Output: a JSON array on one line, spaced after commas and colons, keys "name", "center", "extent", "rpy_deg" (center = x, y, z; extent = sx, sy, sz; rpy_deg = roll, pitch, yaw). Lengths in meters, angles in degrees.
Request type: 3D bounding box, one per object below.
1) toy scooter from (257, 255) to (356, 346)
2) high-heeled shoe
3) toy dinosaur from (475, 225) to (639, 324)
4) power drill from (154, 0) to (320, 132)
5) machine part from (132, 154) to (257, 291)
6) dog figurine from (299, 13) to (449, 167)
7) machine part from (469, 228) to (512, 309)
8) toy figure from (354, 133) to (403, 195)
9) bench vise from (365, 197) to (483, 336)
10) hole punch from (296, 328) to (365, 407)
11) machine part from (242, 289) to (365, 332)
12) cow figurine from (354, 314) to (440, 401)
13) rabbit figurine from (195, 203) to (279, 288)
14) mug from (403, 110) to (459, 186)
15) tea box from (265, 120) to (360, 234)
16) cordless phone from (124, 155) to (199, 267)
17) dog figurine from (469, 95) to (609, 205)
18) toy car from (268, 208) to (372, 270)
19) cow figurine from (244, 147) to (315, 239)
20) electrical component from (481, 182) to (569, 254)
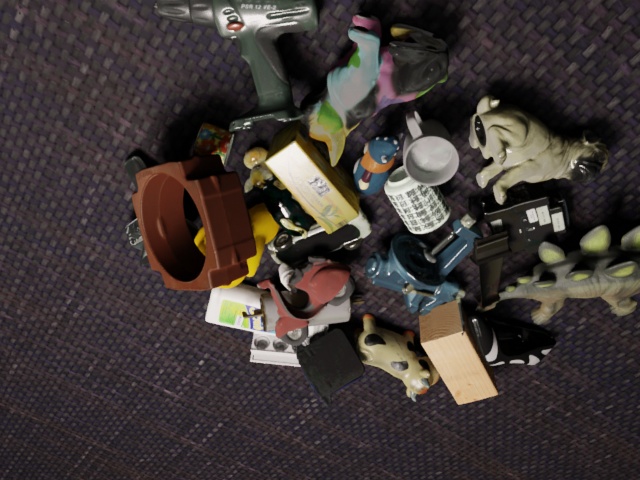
[{"name": "toy scooter", "center": [-0.033, 0.091, 0.970], "extent": [0.184, 0.075, 0.135], "rpy_deg": [-45, 105, -3]}, {"name": "high-heeled shoe", "center": [0.379, 0.185, 1.044], "extent": [0.145, 0.086, 0.248], "rpy_deg": [-26, 140, 11]}, {"name": "toy dinosaur", "center": [0.491, 0.052, 0.903], "extent": [0.472, 0.105, 0.198], "rpy_deg": [-19, 148, 20]}, {"name": "power drill", "center": [-0.109, -0.263, 0.772], "extent": [0.232, 0.086, 0.207], "rpy_deg": [-7, 94, 4]}, {"name": "machine part", "center": [-0.199, -0.027, 0.844], "extent": [0.202, 0.087, 0.200], "rpy_deg": [-4, 102, 45]}, {"name": "dog figurine", "center": [0.072, -0.211, 0.803], "extent": [0.192, 0.108, 0.219], "rpy_deg": [14, 131, -8]}, {"name": "machine part", "center": [0.289, 0.050, 0.916], "extent": [0.084, 0.039, 0.138], "rpy_deg": [-19, 121, -26]}, {"name": "toy figure", "center": [0.089, -0.122, 0.857], "extent": [0.058, 0.064, 0.154], "rpy_deg": [6, 157, -5]}, {"name": "bench vise", "center": [0.212, 0.043, 0.967], "extent": [0.223, 0.129, 0.240], "rpy_deg": [26, 129, -16]}, {"name": "hole punch", "center": [0.022, 0.255, 1.102], "extent": [0.116, 0.142, 0.092], "rpy_deg": [-29, 164, -4]}, {"name": "machine part", "center": [-0.029, 0.132, 1.050], "extent": [0.243, 0.079, 0.079], "rpy_deg": [-5, 128, -14]}, {"name": "cow figurine", "center": [0.162, 0.248, 1.115], "extent": [0.195, 0.127, 0.085], "rpy_deg": [25, 128, -9]}, {"name": "rabbit figurine", "center": [-0.144, 0.000, 0.967], "extent": [0.173, 0.162, 0.122], "rpy_deg": [-41, 102, 10]}, {"name": "mug", "center": [0.162, -0.152, 0.833], "extent": [0.081, 0.107, 0.109], "rpy_deg": [-31, 113, 24]}, {"name": "tea box", "center": [-0.008, -0.105, 0.891], "extent": [0.068, 0.098, 0.169], "rpy_deg": [-30, 116, 24]}, {"name": "cordless phone", "center": [-0.319, -0.054, 0.982], "extent": [0.147, 0.089, 0.184], "rpy_deg": [-20, 103, 48]}, {"name": "dog figurine", "center": [0.341, -0.158, 0.827], "extent": [0.191, 0.121, 0.172], "rpy_deg": [-18, 127, 2]}, {"name": "toy car", "center": [-0.002, -0.003, 0.993], "extent": [0.202, 0.056, 0.073], "rpy_deg": [-22, 128, 22]}, {"name": "cow figurine", "center": [-0.074, -0.077, 0.919], "extent": [0.068, 0.098, 0.167], "rpy_deg": [-30, 119, 32]}, {"name": "electrical component", "center": [0.357, -0.035, 0.929], "extent": [0.134, 0.058, 0.114], "rpy_deg": [-14, 125, 16]}]
